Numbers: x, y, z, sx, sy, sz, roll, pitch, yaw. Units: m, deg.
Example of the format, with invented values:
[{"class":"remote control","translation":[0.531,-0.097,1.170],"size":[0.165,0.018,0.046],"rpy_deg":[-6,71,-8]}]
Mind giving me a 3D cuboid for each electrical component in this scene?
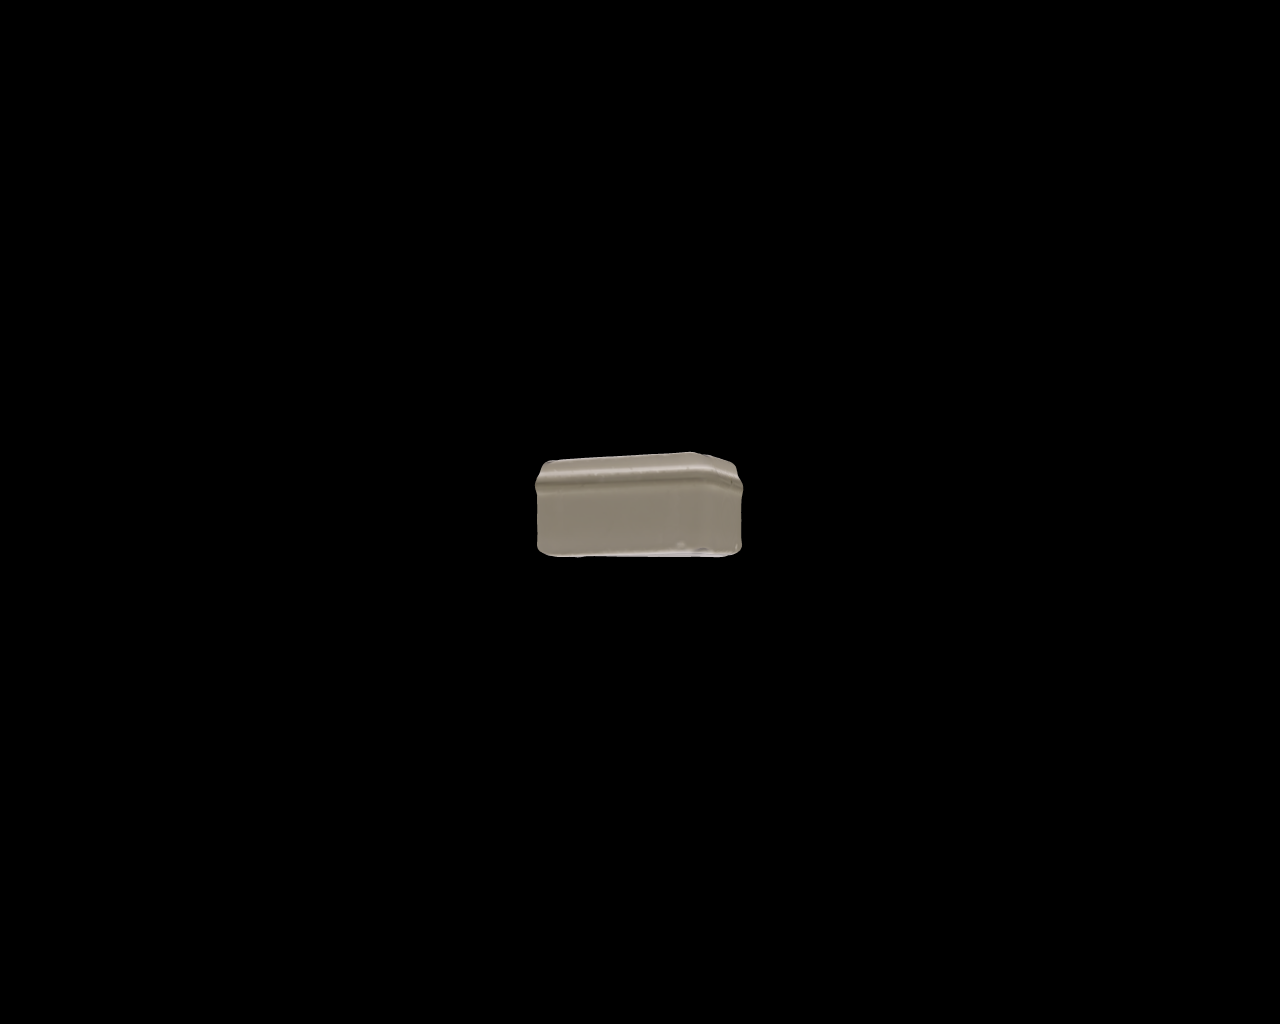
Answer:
[{"class":"electrical component","translation":[0.001,-0.003,0.650],"size":[0.113,0.057,0.078],"rpy_deg":[-1,-4,20]}]
